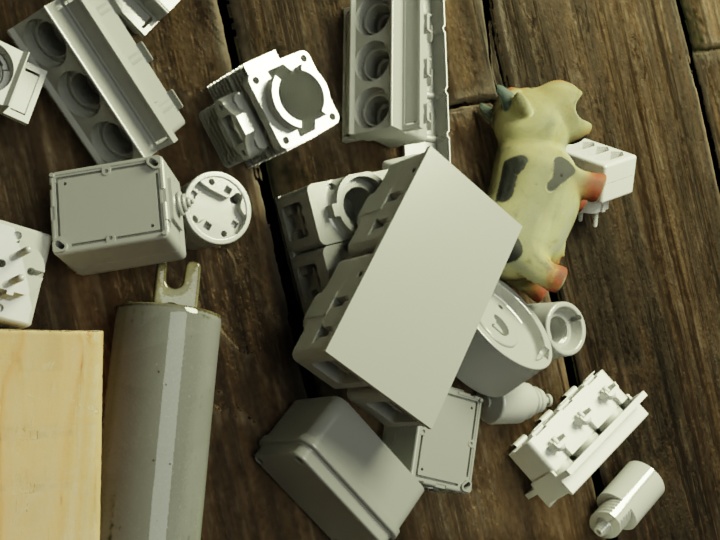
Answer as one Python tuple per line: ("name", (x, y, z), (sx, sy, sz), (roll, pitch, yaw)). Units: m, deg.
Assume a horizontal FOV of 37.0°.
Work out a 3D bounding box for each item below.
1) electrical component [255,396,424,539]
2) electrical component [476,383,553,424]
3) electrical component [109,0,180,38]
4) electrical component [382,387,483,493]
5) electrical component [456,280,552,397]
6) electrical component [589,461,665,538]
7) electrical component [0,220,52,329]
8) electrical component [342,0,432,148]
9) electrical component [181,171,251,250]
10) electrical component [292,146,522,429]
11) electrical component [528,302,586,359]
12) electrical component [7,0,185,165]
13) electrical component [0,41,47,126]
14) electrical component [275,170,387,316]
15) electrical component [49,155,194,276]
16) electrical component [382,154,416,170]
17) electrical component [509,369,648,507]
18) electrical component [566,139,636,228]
("electrical component", (-0.017, 0.157, 0.832), (0.113, 0.078, 0.057), (50, 58, -17))
("electrical component", (0.140, 0.118, 0.966), (0.078, 0.040, 0.040), (3, 80, -33))
("electrical component", (-0.186, -0.238, 0.794), (0.121, 0.063, 0.078), (45, 61, -19))
("electrical component", (0.057, 0.133, 0.895), (0.062, 0.061, 0.096), (19, 72, -30))
("electrical component", (0.105, 0.059, 0.925), (0.108, 0.060, 0.108), (32, 31, -21))
("electrical component", (0.248, 0.223, 1.019), (0.081, 0.043, 0.043), (-37, 103, -32))
("electrical component", (-0.234, 0.001, 0.715), (0.047, 0.077, 0.065), (19, 72, -30))
("electrical component", (0.026, -0.171, 0.923), (0.063, 0.079, 0.121), (14, 73, -54))
("electrical component", (-0.118, -0.043, 0.817), (0.055, 0.047, 0.055), (6, 79, -33))
("electrical component", (0.037, 0.015, 0.825), (0.105, 0.060, 0.186), (38, 64, -23))
("electrical component", (0.175, 0.056, 0.995), (0.055, 0.047, 0.055), (6, 79, -33))
("electrical component", (-0.184, -0.137, 0.769), (0.121, 0.079, 0.063), (59, 39, -18))
("electrical component", (-0.260, -0.130, 0.726), (0.081, 0.064, 0.042), (25, 68, -28))
("electrical component", (0.000, 0.000, 0.879), (0.089, 0.062, 0.150), (-14, 90, -34))
("electrical component", (-0.162, -0.037, 0.755), (0.096, 0.061, 0.061), (-9, 72, 3))
("electrical component", (0.065, -0.056, 0.921), (0.076, 0.047, 0.083), (-16, 113, -29))
("electrical component", (0.198, 0.150, 0.984), (0.121, 0.078, 0.063), (-36, 80, -32))
("electrical component", (0.225, -0.079, 1.045), (0.047, 0.066, 0.076), (-19, 122, -34))
